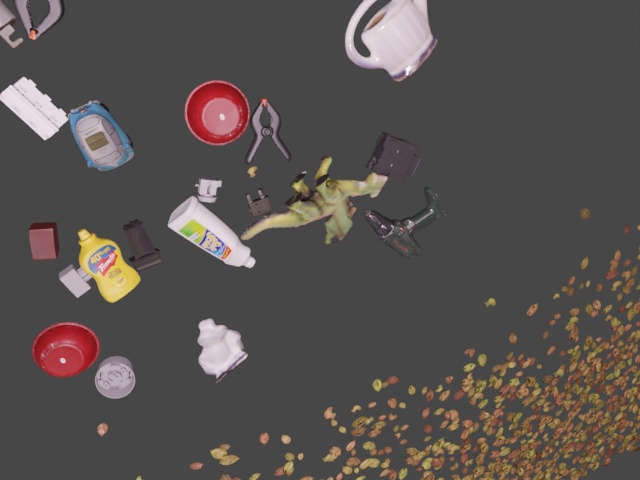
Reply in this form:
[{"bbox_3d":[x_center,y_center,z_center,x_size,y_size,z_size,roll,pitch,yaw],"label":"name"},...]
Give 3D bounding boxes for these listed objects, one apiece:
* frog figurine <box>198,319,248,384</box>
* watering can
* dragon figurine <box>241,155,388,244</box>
[{"bbox_3d":[-0.291,0.300,1.453,0.137,0.160,0.123,-41,-8,9],"label":"frog figurine"},{"bbox_3d":[0.219,-0.555,1.299,0.221,0.347,0.105,44,1,-29],"label":"watering can"},{"bbox_3d":[0.004,-0.071,1.412,0.410,0.238,0.124,-38,36,2],"label":"dragon figurine"}]
